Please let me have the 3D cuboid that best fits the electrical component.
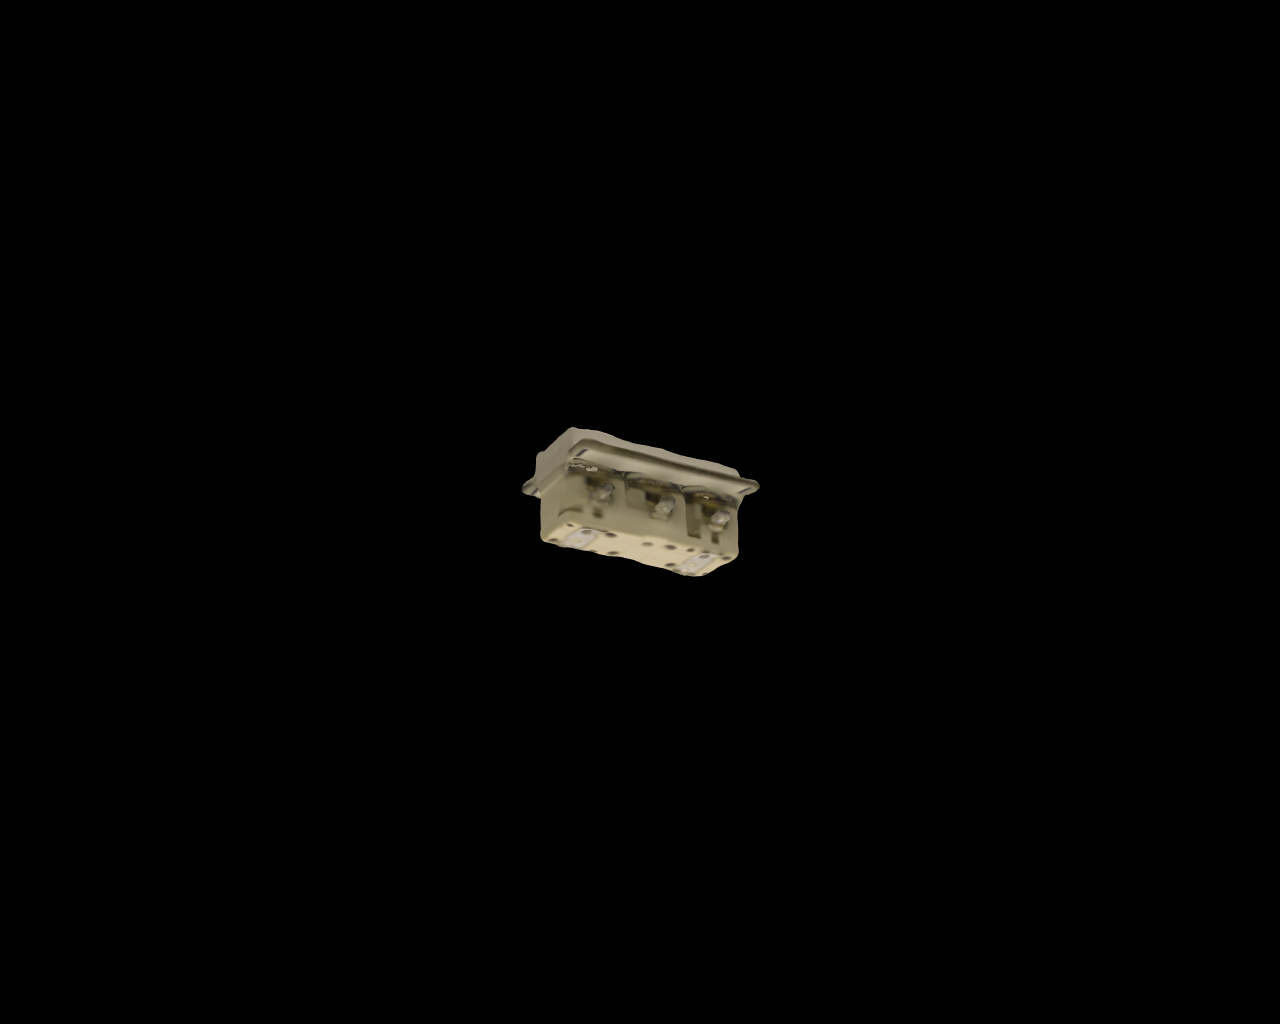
[{"bbox_3d":[0.001,-0.003,0.650,0.121,0.063,0.078,14,-27,-29],"label":"electrical component"}]
